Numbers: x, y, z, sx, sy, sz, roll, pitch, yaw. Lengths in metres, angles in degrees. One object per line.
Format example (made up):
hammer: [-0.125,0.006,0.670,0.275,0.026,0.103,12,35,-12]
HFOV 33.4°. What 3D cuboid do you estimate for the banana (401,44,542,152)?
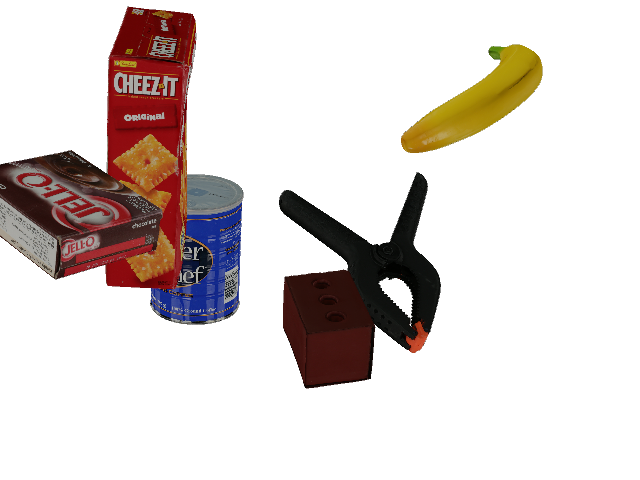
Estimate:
banana: [0.138,-0.121,0.884,0.070,0.037,0.197,-13,20,40]

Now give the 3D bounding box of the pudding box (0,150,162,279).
pudding box: [-0.183,-0.021,0.761,0.114,0.039,0.089,29,30,33]

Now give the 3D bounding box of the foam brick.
foam brick: [0.005,0.065,0.798,0.053,0.051,0.078,-7,32,-13]

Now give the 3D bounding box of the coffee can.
coffee can: [-0.140,0.009,1.197,0.103,0.140,0.103,3,25,-2]

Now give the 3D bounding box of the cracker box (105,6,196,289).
cracker box: [-0.154,-0.087,0.974,0.072,0.214,0.164,4,26,-7]

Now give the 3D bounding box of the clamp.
clamp: [0.052,0.018,1.066,0.164,0.210,0.036,-4,-36,-14]
